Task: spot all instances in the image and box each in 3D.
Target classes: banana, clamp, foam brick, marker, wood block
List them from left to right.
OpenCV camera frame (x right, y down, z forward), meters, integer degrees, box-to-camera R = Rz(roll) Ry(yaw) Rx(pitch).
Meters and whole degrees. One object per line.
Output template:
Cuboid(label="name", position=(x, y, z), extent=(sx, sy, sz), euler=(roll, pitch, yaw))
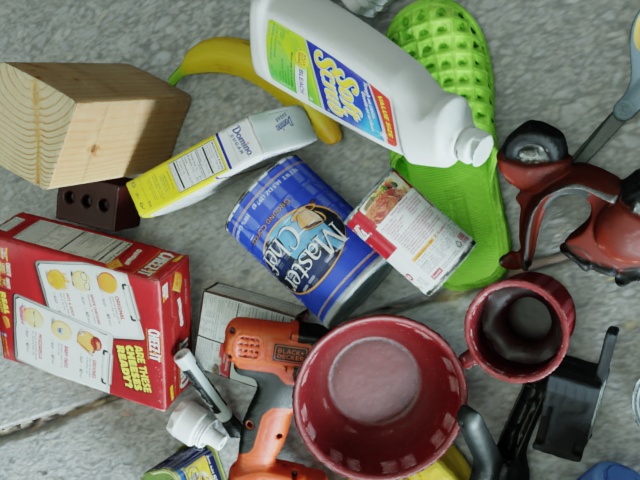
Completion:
Cuboid(label="wood block", position=(-0.224, -0.117, 1.046), extent=(0.090, 0.205, 0.091), euler=(28, 108, 16))
Cuboid(label="foam brick", position=(-0.237, -0.044, 1.148), extent=(0.078, 0.051, 0.053), euler=(12, 103, 21))
Cuboid(label="marker", position=(-0.114, 0.164, 1.120), extent=(0.020, 0.020, 0.121), euler=(-19, 118, 25))
Cuboid(label="banana", position=(-0.059, -0.159, 1.064), extent=(0.198, 0.037, 0.070), euler=(23, 122, 19))
Cuboid(label="clamp", position=(0.175, 0.202, 1.000), extent=(0.039, 0.120, 0.171), euler=(31, 135, 46))

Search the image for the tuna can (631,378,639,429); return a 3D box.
Cuboid(label="tuna can", position=(0.322, 0.144, 0.947), extent=(0.086, 0.033, 0.086), euler=(4, 100, 23))

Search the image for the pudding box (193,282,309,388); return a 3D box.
Cuboid(label="pudding box", position=(-0.073, 0.102, 1.109), extent=(0.114, 0.039, 0.090), euler=(15, 104, 18))

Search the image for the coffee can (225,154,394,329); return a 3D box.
Cuboid(label="coffee can", position=(-0.007, 0.001, 1.028), extent=(0.140, 0.102, 0.103), euler=(43, 112, 12))

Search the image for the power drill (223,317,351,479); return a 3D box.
Cuboid(label="power drill", position=(-0.013, 0.172, 1.061), extent=(0.184, 0.057, 0.188), euler=(9, 101, -1))

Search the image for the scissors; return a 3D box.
Cuboid(label="scissors", position=(0.264, -0.135, 0.937), extent=(0.202, 0.016, 0.096), euler=(-34, 83, 24))

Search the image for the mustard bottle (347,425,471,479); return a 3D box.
Cuboid(label="mustard bottle", position=(0.064, 0.270, 1.064), extent=(0.192, 0.058, 0.096), euler=(-49, 65, 23))

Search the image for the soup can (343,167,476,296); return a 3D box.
Cuboid(label="soup can", position=(0.081, -0.007, 0.959), extent=(0.102, 0.068, 0.069), euler=(42, 112, 3))

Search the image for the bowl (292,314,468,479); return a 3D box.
Cuboid(label="bowl", position=(0.054, 0.141, 0.998), extent=(0.162, 0.055, 0.162), euler=(0, 101, -3))

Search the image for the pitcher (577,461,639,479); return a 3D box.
Cuboid(label="pitcher", position=(0.202, 0.309, 0.954), extent=(0.145, 0.149, 0.243), euler=(43, 116, 9))

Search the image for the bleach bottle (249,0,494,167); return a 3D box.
Cuboid(label="bleach bottle", position=(0.046, -0.140, 0.937), extent=(0.251, 0.068, 0.102), euler=(34, 142, 30))

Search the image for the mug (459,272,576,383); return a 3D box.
Cuboid(label="mug", position=(0.177, 0.081, 0.973), extent=(0.117, 0.081, 0.093), euler=(-39, 82, 23))

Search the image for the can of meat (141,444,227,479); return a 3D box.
Cuboid(label="can of meat", position=(-0.141, 0.277, 1.141), extent=(0.058, 0.083, 0.102), euler=(-18, 91, 24))

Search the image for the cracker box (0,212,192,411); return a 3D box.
Cuboid(label="cracker box", position=(-0.243, 0.073, 1.140), extent=(0.214, 0.072, 0.164), euler=(14, 122, 20))

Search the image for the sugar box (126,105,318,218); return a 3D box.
Cuboid(label="sugar box", position=(-0.097, -0.077, 1.043), extent=(0.177, 0.093, 0.048), euler=(-26, 88, 36))
